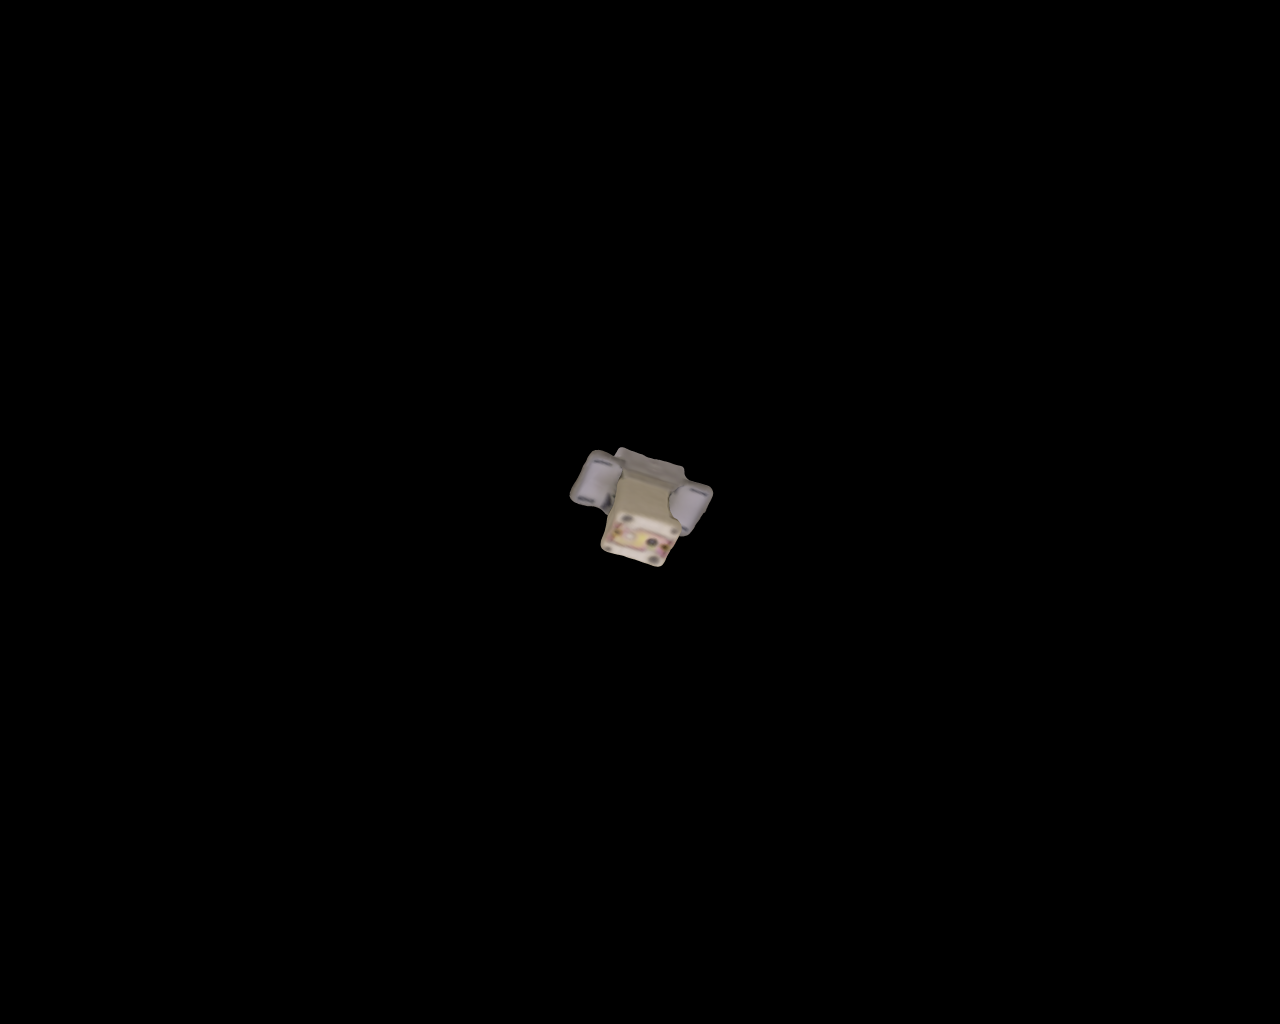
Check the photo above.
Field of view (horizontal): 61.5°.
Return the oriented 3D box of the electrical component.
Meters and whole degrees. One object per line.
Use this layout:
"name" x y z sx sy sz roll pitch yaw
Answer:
"electrical component" 0.001 -0.003 0.650 0.081 0.042 0.064 17 39 -14
